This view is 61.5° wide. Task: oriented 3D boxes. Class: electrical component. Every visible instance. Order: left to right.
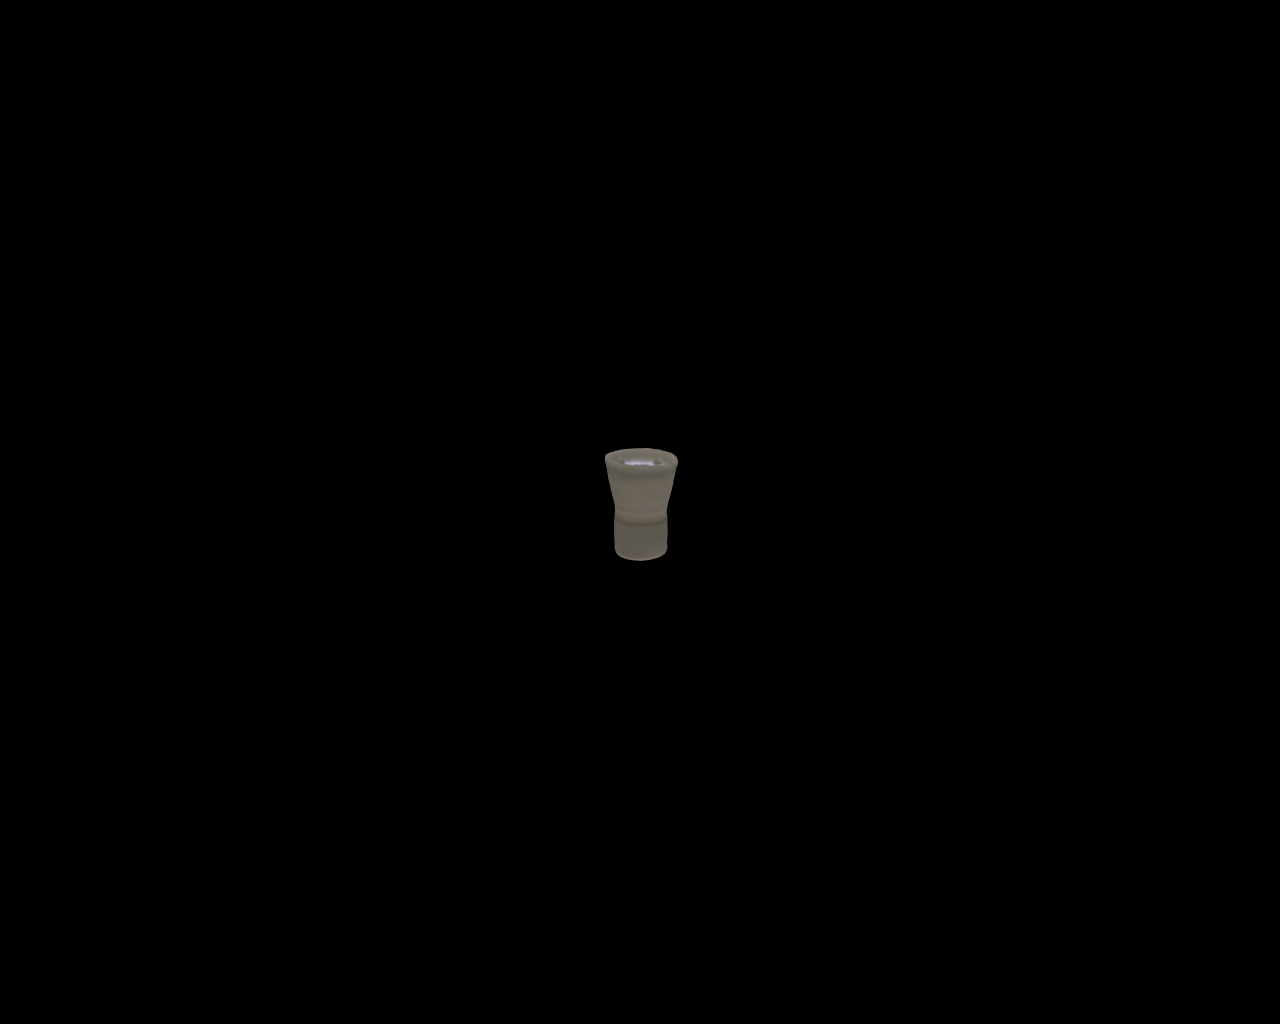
[{"bbox_3d":[0.001,-0.003,0.650,0.044,0.065,0.044,0,18,0],"label":"electrical component"}]
